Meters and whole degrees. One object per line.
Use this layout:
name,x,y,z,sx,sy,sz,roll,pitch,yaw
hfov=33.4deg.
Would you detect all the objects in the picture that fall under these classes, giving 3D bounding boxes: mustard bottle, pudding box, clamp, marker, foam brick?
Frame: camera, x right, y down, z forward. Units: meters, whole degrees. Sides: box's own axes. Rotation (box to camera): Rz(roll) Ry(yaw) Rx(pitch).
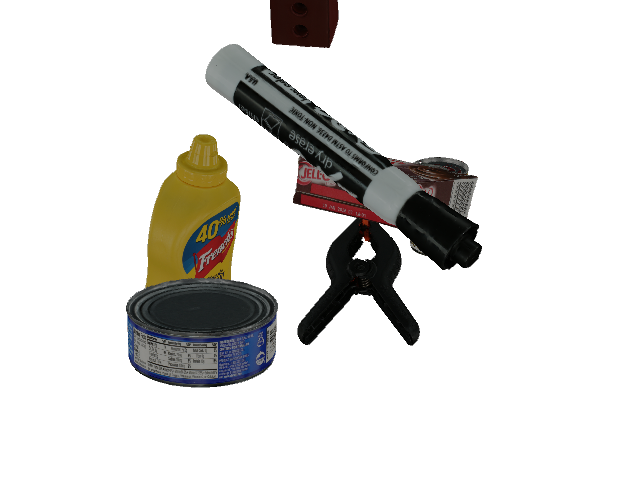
mustard bottle,-0.106,-0.001,0.894,0.058,0.192,0.096,25,34,23
pudding box,0.047,-0.036,0.755,0.090,0.039,0.113,16,10,28
clamp,0.052,0.043,1.097,0.120,0.171,0.039,10,-38,9
marker,0.007,-0.030,0.372,0.121,0.020,0.020,39,17,22
foam brick,-0.014,-0.211,0.911,0.053,0.078,0.051,5,45,8

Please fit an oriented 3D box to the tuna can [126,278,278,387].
tuna can,-0.067,0.052,0.609,0.086,0.034,0.086,2,18,-1

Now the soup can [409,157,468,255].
soup can,0.140,-0.040,1.265,0.068,0.102,0.068,-1,26,0
